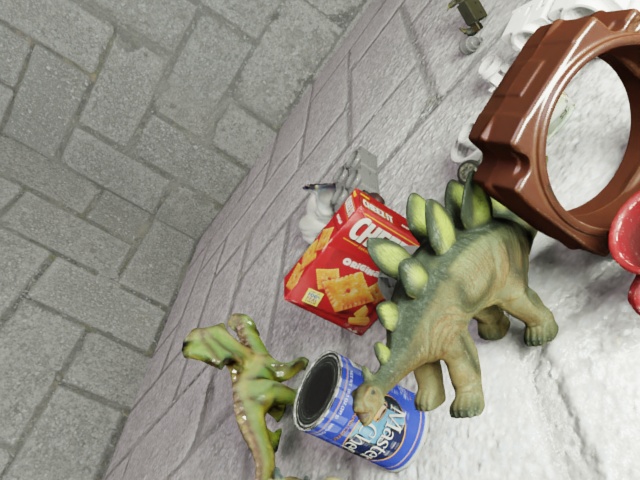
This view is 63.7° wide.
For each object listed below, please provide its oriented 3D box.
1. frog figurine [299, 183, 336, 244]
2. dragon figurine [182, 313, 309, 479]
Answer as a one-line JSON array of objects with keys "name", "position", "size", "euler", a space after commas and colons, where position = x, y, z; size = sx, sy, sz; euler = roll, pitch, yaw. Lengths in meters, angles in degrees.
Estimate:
[{"name": "frog figurine", "position": [0.004, -0.068, 1.341], "size": [0.137, 0.123, 0.158], "euler": [9, 105, 62]}, {"name": "dragon figurine", "position": [-0.148, 0.254, 0.922], "size": [0.121, 0.242, 0.416], "euler": [-53, 6, 17]}]
